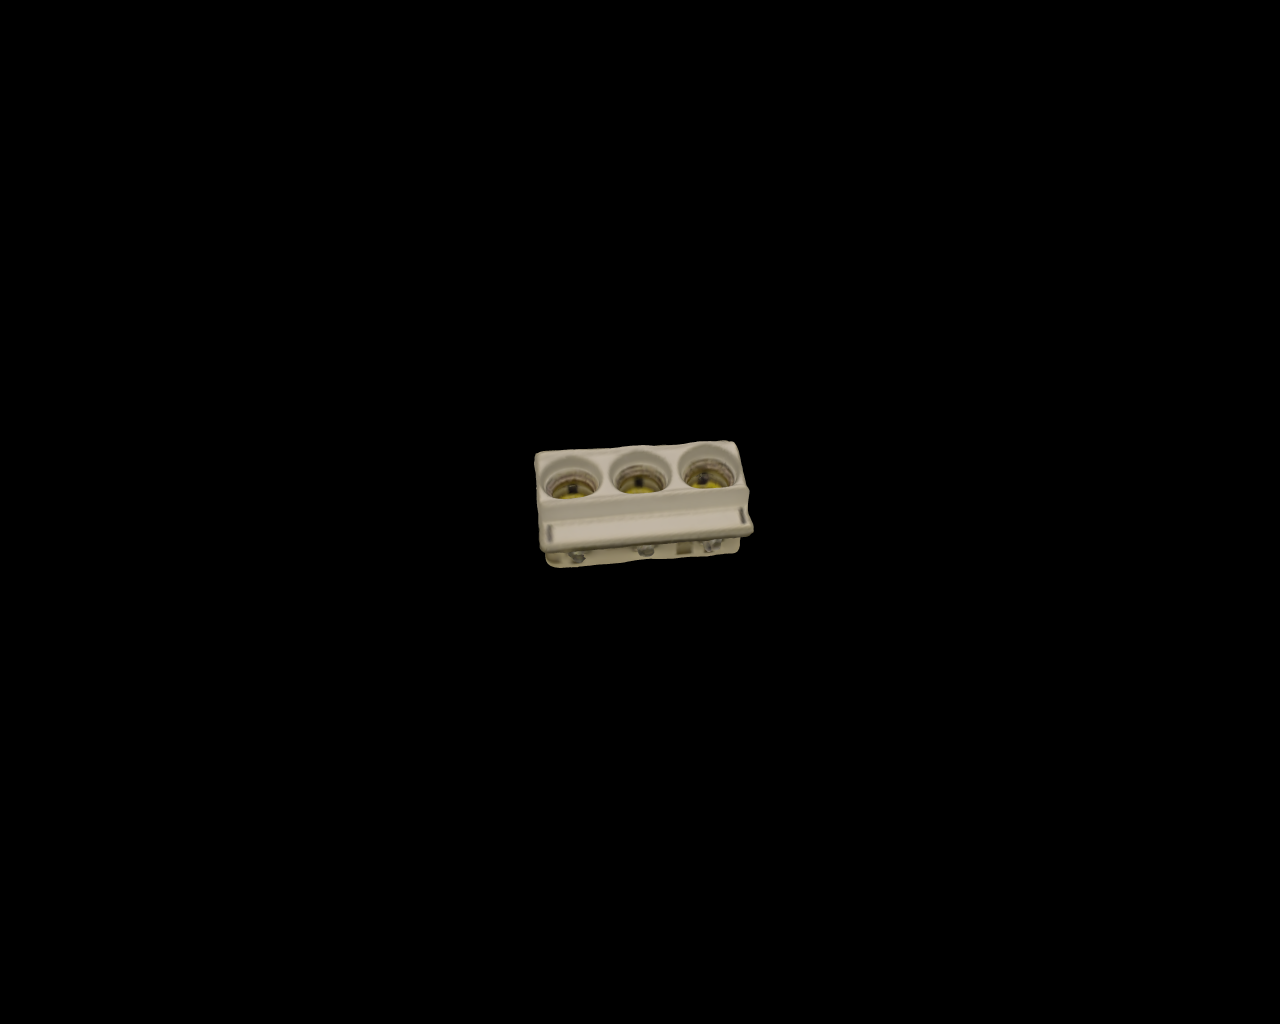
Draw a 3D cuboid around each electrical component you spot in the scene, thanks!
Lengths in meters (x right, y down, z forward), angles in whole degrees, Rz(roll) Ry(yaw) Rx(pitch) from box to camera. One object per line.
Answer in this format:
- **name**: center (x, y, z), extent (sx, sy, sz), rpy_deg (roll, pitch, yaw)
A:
- **electrical component**: center (0.001, -0.003, 0.650), extent (0.121, 0.079, 0.063), rpy_deg (-4, -43, -4)
